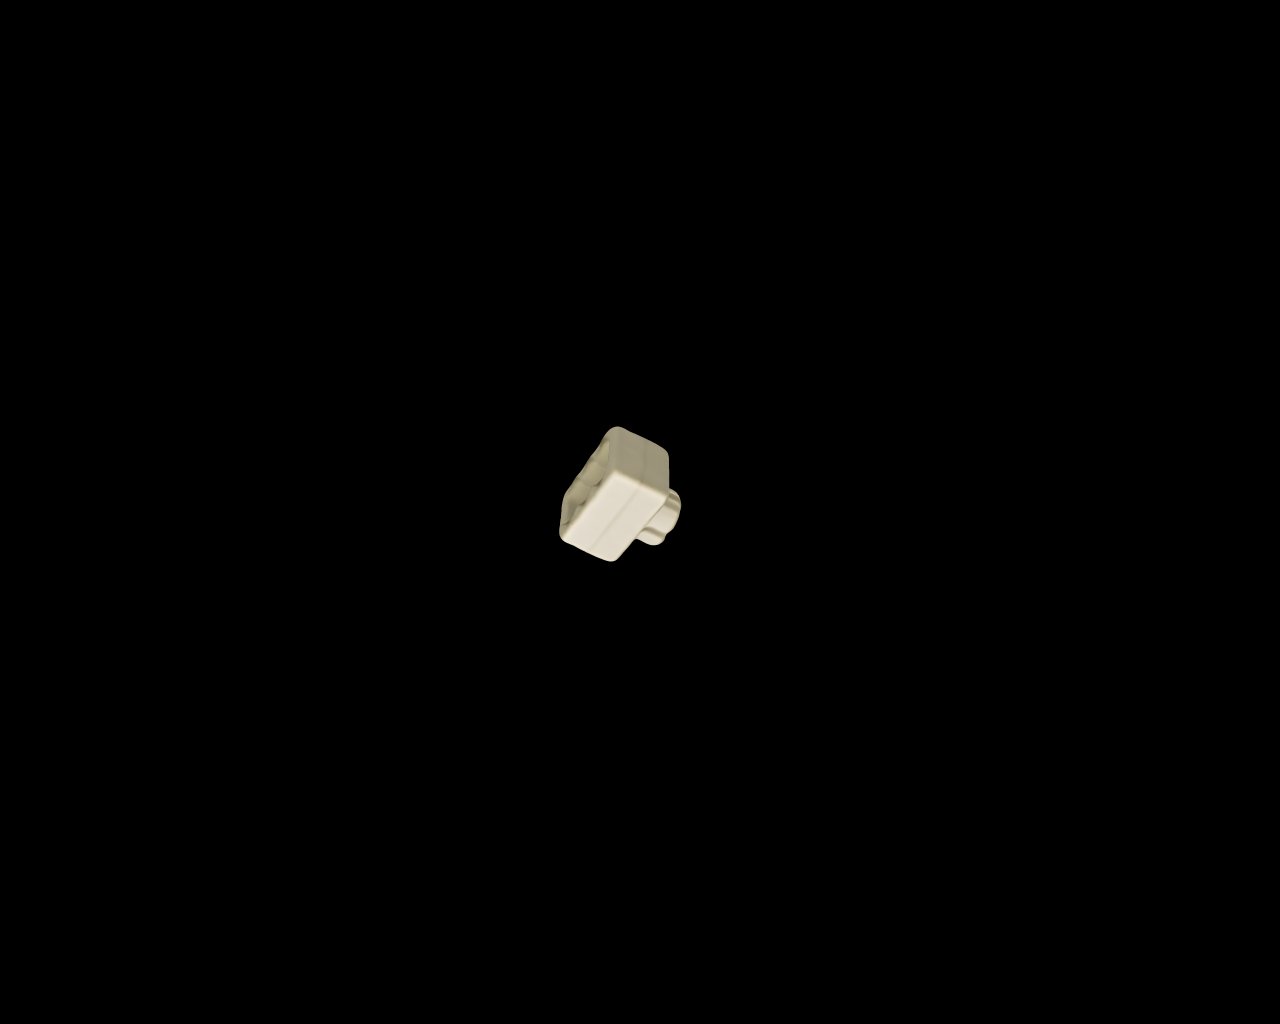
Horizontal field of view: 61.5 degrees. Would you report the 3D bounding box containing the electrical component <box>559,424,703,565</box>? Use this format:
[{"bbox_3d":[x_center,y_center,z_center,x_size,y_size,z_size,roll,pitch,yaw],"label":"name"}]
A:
[{"bbox_3d":[0.001,-0.003,0.650,0.077,0.047,0.065,25,-54,-20],"label":"electrical component"}]
